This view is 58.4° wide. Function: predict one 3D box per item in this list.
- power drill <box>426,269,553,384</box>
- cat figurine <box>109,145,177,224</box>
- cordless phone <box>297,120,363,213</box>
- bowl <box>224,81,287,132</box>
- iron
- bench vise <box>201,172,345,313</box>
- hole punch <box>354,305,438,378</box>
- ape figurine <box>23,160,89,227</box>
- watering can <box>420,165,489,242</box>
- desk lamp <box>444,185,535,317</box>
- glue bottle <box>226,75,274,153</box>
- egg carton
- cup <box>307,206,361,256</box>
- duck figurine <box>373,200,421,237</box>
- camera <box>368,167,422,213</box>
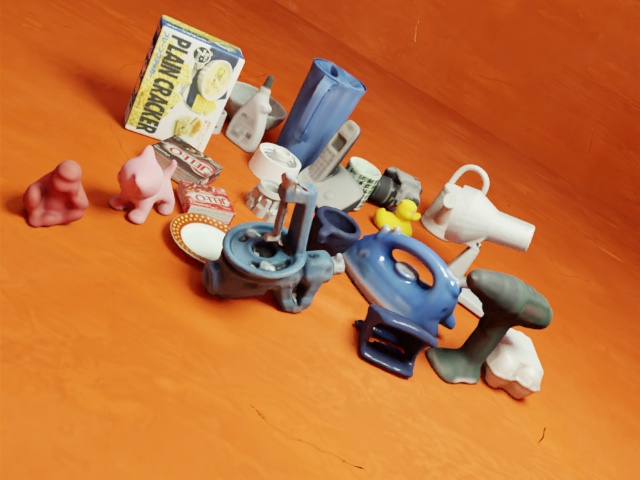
[{"bbox_3d":[0.272,0.142,0.943,0.230,0.208,0.075,10,34,-36],"label":"power drill"},{"bbox_3d":[-0.260,-0.090,0.868,0.067,0.117,0.128,36,27,8],"label":"cat figurine"},{"bbox_3d":[0.044,-0.149,1.211,0.094,0.185,0.147,-2,43,-48],"label":"cordless phone"},{"bbox_3d":[-0.168,-0.308,1.372,0.168,0.074,0.167,25,28,-14],"label":"bowl"},{"bbox_3d":[0.151,0.054,1.035,0.257,0.141,0.119,44,29,22],"label":"iron"},{"bbox_3d":[-0.046,-0.002,0.834,0.208,0.219,0.121,-3,43,-49],"label":"bench vise"},{"bbox_3d":[0.120,0.144,0.909,0.109,0.091,0.101,26,28,-12],"label":"hole punch"},{"bbox_3d":[-0.347,-0.067,0.767,0.078,0.092,0.076,23,28,-18],"label":"ape figurine"},{"bbox_3d":[0.344,-0.097,1.429,0.101,0.194,0.173,30,27,-3],"label":"watering can"},{"bbox_3d":[0.332,0.019,1.203,0.203,0.213,0.118,37,27,9],"label":"desk lamp"},{"bbox_3d":[-0.141,-0.281,1.248,0.078,0.173,0.037,39,28,13],"label":"glue bottle"},{"bbox_3d":[0.342,0.215,1.048,0.107,0.069,0.150,27,28,-11],"label":"egg carton"},{"bbox_3d":[0.009,0.004,1.021,0.091,0.095,0.118,37,27,10],"label":"cup"},{"bbox_3d":[0.181,-0.056,1.309,0.105,0.086,0.077,21,29,-21],"label":"duck figurine"},{"bbox_3d":[0.170,-0.132,1.408,0.137,0.100,0.143,19,30,-25],"label":"camera"}]
